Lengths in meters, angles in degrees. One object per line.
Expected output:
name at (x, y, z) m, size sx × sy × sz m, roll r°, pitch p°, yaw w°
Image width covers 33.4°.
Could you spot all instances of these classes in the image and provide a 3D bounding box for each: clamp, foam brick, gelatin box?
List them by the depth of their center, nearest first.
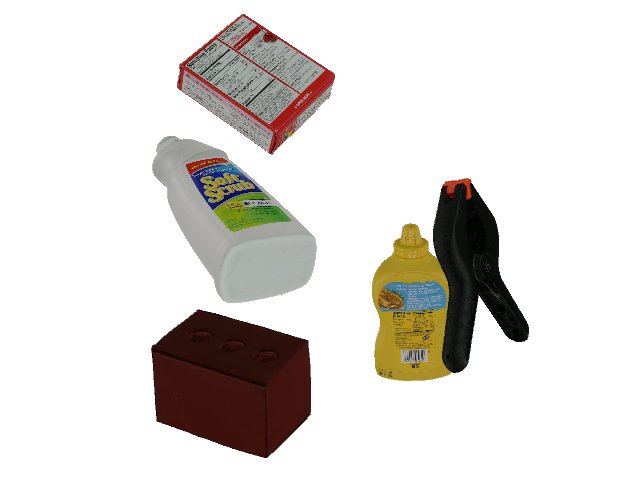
foam brick at (-0.051, 0.081, 0.615) m, size 0.078 × 0.051 × 0.052 m, roll 13°, pitch 28°, yaw 23°
gelatin box at (-0.046, -0.114, 0.766) m, size 0.089 × 0.073 × 0.030 m, roll 35°, pitch -33°, yaw 12°
clamp at (0.133, 0.033, 0.965) m, size 0.039 × 0.171 × 0.120 m, roll -13°, pitch 11°, yaw 39°

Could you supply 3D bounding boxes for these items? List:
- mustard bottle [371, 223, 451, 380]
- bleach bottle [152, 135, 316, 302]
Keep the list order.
mustard bottle at (0.110, 0.072, 1.270) m, size 0.096 × 0.192 × 0.058 m, roll -1°, pitch 23°, yaw 5°
bleach bottle at (-0.105, -0.036, 1.041) m, size 0.102 × 0.068 × 0.251 m, roll -9°, pitch 34°, yaw -30°
